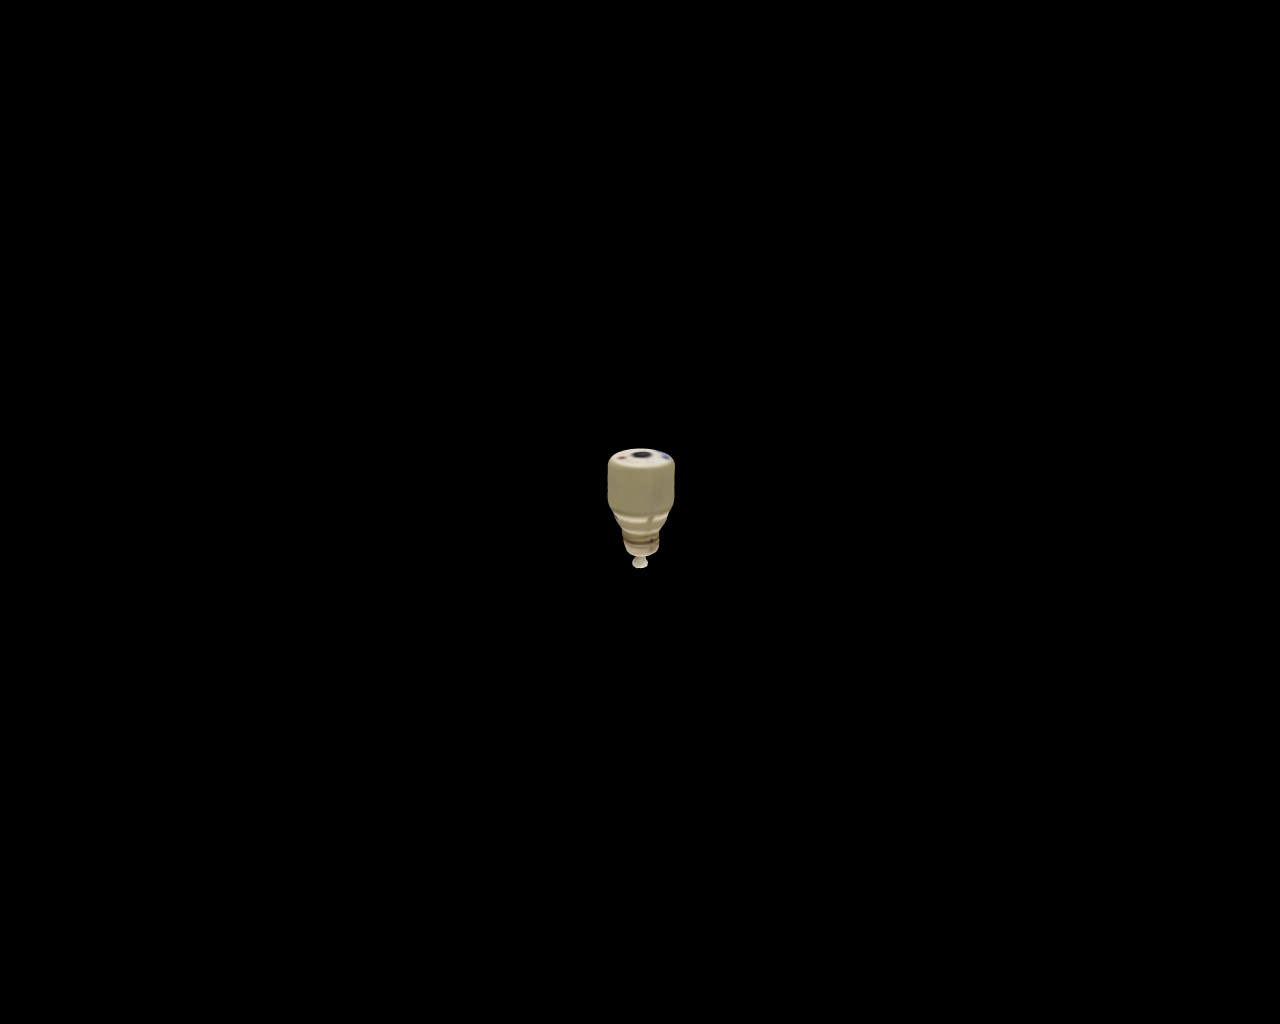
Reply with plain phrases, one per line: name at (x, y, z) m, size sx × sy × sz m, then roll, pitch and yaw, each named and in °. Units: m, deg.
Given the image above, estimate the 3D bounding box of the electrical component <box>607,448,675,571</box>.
electrical component at (0.001, -0.003, 0.650) m, size 0.040 × 0.078 × 0.040 m, roll 0°, pitch 21°, yaw 0°
